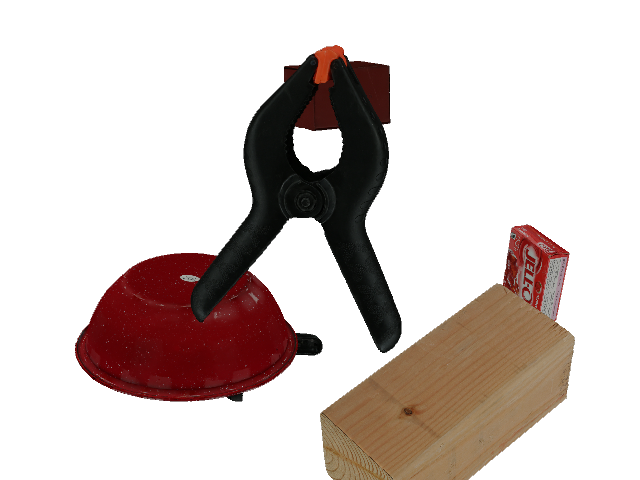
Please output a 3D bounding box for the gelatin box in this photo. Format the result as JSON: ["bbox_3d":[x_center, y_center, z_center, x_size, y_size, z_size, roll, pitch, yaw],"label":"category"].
[{"bbox_3d":[0.237,0.037,1.188,0.030,0.089,0.073,-9,30,-23],"label":"gelatin box"}]

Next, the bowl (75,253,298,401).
[{"bbox_3d":[-0.095,0.052,0.769,0.162,0.055,0.162,2,23,-1],"label":"bowl"}]

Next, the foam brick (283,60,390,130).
[{"bbox_3d":[0.015,-0.125,0.915,0.078,0.051,0.053,-8,17,-27],"label":"foam brick"}]

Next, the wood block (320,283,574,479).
[{"bbox_3d":[0.108,0.138,0.897,0.205,0.090,0.091,-32,50,-25],"label":"wood block"}]

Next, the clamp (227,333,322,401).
[{"bbox_3d":[-0.125,0.125,1.260,0.210,0.036,0.164,15,23,25],"label":"clamp"}]

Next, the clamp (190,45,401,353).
[{"bbox_3d":[-0.016,-0.020,0.589,0.120,0.171,0.039,-1,13,2],"label":"clamp"}]
